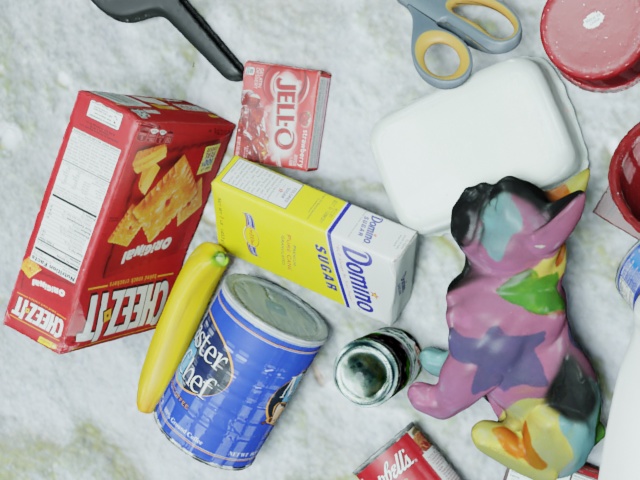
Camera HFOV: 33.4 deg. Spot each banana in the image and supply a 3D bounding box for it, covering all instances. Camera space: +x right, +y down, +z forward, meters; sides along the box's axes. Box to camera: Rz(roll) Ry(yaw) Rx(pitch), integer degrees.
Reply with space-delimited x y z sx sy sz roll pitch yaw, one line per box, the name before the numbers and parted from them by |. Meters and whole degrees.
banana | -0.127 0.070 0.976 0.037 0.069 0.198 25 119 -4

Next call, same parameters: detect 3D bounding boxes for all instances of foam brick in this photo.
foam brick | 0.254 -0.042 0.823 0.053 0.051 0.078 34 106 16

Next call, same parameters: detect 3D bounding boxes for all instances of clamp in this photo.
clamp | -0.139 -0.250 0.968 0.210 0.036 0.164 20 100 15

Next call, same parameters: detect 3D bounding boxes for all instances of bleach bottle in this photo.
bleach bottle | 0.249 0.130 0.780 0.068 0.102 0.251 24 124 48

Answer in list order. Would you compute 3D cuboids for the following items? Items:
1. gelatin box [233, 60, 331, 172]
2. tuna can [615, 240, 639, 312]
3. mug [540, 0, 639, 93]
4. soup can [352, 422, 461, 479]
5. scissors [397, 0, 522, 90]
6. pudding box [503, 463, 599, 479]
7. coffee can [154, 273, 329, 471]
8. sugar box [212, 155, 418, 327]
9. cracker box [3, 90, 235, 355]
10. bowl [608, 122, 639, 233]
gelatin box | -0.034 -0.110 0.942 0.073 0.030 0.089 11 99 20
tuna can | 0.269 0.027 0.803 0.086 0.086 0.034 -44 40 19
mug | 0.223 -0.154 0.808 0.117 0.081 0.093 35 106 15
soup can | 0.085 0.215 0.904 0.069 0.068 0.102 -43 80 19
scissors | 0.067 -0.184 0.869 0.202 0.016 0.096 26 75 27
pudding box | 0.189 0.232 0.880 0.090 0.039 0.113 18 99 19
coffee can | -0.070 0.115 0.937 0.103 0.102 0.140 34 106 15
sugar box | -0.006 0.001 0.910 0.176 0.048 0.093 25 146 20
cracker box | -0.170 -0.017 0.933 0.072 0.164 0.214 26 103 20
bowl | 0.280 -0.030 0.721 0.162 0.162 0.055 1 138 22
